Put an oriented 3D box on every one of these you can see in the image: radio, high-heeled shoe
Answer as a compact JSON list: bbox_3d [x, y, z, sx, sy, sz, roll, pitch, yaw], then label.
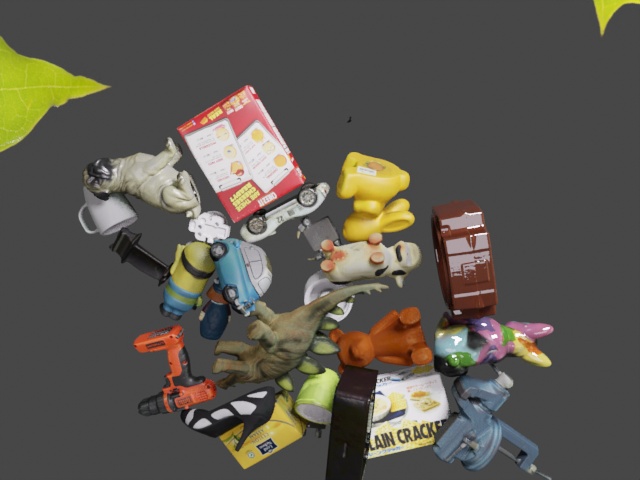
[{"bbox_3d":[0.065,0.372,1.065,0.073,0.131,0.229,10,108,13],"label":"radio"},{"bbox_3d":[-0.203,0.355,1.156,0.086,0.249,0.145,46,63,-42],"label":"high-heeled shoe"}]

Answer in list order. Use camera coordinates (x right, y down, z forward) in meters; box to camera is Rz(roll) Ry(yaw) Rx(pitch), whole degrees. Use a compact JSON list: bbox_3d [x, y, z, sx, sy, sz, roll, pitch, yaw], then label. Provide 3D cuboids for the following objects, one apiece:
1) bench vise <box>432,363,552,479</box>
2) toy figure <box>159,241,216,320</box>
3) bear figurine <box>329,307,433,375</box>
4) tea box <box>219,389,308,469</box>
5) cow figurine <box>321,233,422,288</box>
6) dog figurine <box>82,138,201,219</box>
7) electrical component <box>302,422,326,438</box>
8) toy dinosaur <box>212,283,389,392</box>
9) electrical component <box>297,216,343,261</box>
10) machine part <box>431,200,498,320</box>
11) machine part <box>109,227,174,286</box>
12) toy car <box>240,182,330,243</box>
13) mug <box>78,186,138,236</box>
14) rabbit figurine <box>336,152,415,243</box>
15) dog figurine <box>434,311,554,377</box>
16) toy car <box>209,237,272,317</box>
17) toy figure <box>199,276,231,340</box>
[{"bbox_3d":[0.352,0.383,1.083,0.240,0.129,0.223,35,88,-6],"label":"bench vise"},{"bbox_3d":[-0.270,0.086,1.115,0.082,0.089,0.180,20,103,-46],"label":"toy figure"},{"bbox_3d":[0.118,0.213,1.103,0.196,0.132,0.120,-13,81,2],"label":"bear figurine"},{"bbox_3d":[-0.123,0.415,1.183,0.169,0.068,0.098,-36,94,17],"label":"tea box"},{"bbox_3d":[0.104,0.046,1.059,0.195,0.127,0.085,-9,59,5],"label":"cow figurine"},{"bbox_3d":[-0.346,-0.096,1.048,0.191,0.121,0.172,-23,83,-2],"label":"dog figurine"},{"bbox_3d":[-0.017,0.399,1.207,0.063,0.021,0.094,6,104,3],"label":"electrical component"},{"bbox_3d":[-0.068,0.200,1.089,0.198,0.105,0.471,29,127,-26],"label":"toy dinosaur"},{"bbox_3d":[-0.002,-0.005,1.098,0.078,0.045,0.102,-22,101,10],"label":"electrical component"},{"bbox_3d":[0.265,0.034,1.009,0.087,0.201,0.200,-9,103,10],"label":"machine part"},{"bbox_3d":[-0.373,0.036,1.131,0.139,0.039,0.084,39,119,-9],"label":"machine part"},{"bbox_3d":[-0.069,-0.057,1.075,0.202,0.073,0.056,-27,102,10],"label":"toy car"},{"bbox_3d":[-0.444,-0.068,1.101,0.110,0.081,0.107,-27,89,9],"label":"mug"},{"bbox_3d":[0.102,-0.069,1.058,0.162,0.122,0.173,10,118,-8],"label":"rabbit figurine"},{"bbox_3d":[0.344,0.207,1.063,0.219,0.191,0.108,1,98,19],"label":"dog figurine"},{"bbox_3d":[-0.146,0.060,1.044,0.103,0.109,0.162,-23,60,-2],"label":"toy car"},{"bbox_3d":[-0.216,0.135,1.139,0.058,0.064,0.154,24,102,33],"label":"toy figure"}]
